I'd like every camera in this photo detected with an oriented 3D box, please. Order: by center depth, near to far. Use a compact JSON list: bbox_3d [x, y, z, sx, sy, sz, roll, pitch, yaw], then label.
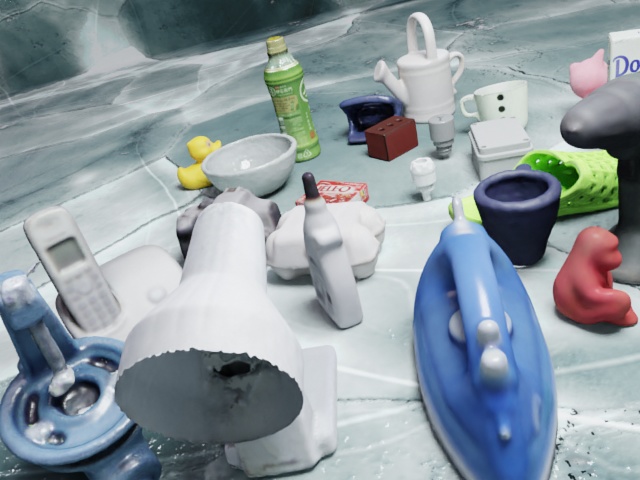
[{"bbox_3d":[-0.131,-0.001,0.759,0.143,0.101,0.137,-6,30,15],"label":"camera"}]

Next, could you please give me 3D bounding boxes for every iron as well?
[{"bbox_3d":[0.132,0.076,0.467,0.118,0.142,0.258,-9,30,9],"label":"iron"}]

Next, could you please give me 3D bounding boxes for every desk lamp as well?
[{"bbox_3d":[-0.059,0.091,0.453,0.118,0.214,0.203,-10,30,7],"label":"desk lamp"}]

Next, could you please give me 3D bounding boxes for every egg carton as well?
[{"bbox_3d":[0.007,0.003,0.724,0.150,0.069,0.107,-3,31,19],"label":"egg carton"}]

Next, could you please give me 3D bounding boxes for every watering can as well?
[{"bbox_3d":[0.190,-0.327,1.085,0.173,0.194,0.100,-30,33,-25],"label":"watering can"}]

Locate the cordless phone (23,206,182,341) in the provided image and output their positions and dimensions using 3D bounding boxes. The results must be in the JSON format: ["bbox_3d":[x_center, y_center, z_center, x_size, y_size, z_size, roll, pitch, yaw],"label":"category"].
[{"bbox_3d":[-0.243,0.032,0.665,0.093,0.185,0.148,18,42,44],"label":"cordless phone"}]

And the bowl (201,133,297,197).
[{"bbox_3d":[-0.112,-0.118,0.979,0.167,0.075,0.167,-11,29,6],"label":"bowl"}]

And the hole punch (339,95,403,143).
[{"bbox_3d":[0.098,-0.242,1.084,0.108,0.091,0.101,-2,32,21],"label":"hole punch"}]

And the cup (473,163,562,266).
[{"bbox_3d":[0.227,-0.027,0.652,0.091,0.095,0.118,1,33,25],"label":"cup"}]

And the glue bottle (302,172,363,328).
[{"bbox_3d":[0.006,0.007,0.610,0.037,0.173,0.078,-22,30,-13],"label":"glue bottle"}]

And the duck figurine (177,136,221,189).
[{"bbox_3d":[-0.222,-0.150,1.072,0.105,0.086,0.077,-24,31,-17],"label":"duck figurine"}]

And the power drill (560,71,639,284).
[{"bbox_3d":[0.310,-0.067,0.568,0.230,0.209,0.075,-34,35,-31],"label":"power drill"}]

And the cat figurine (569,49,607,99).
[{"bbox_3d":[0.431,-0.235,0.898,0.067,0.118,0.128,-7,30,14],"label":"cat figurine"}]

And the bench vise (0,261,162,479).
[{"bbox_3d":[-0.237,0.112,0.488,0.206,0.220,0.122,6,35,32],"label":"bench vise"}]

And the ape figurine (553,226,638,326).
[{"bbox_3d":[0.260,0.030,0.541,0.076,0.092,0.078,3,34,29],"label":"ape figurine"}]
